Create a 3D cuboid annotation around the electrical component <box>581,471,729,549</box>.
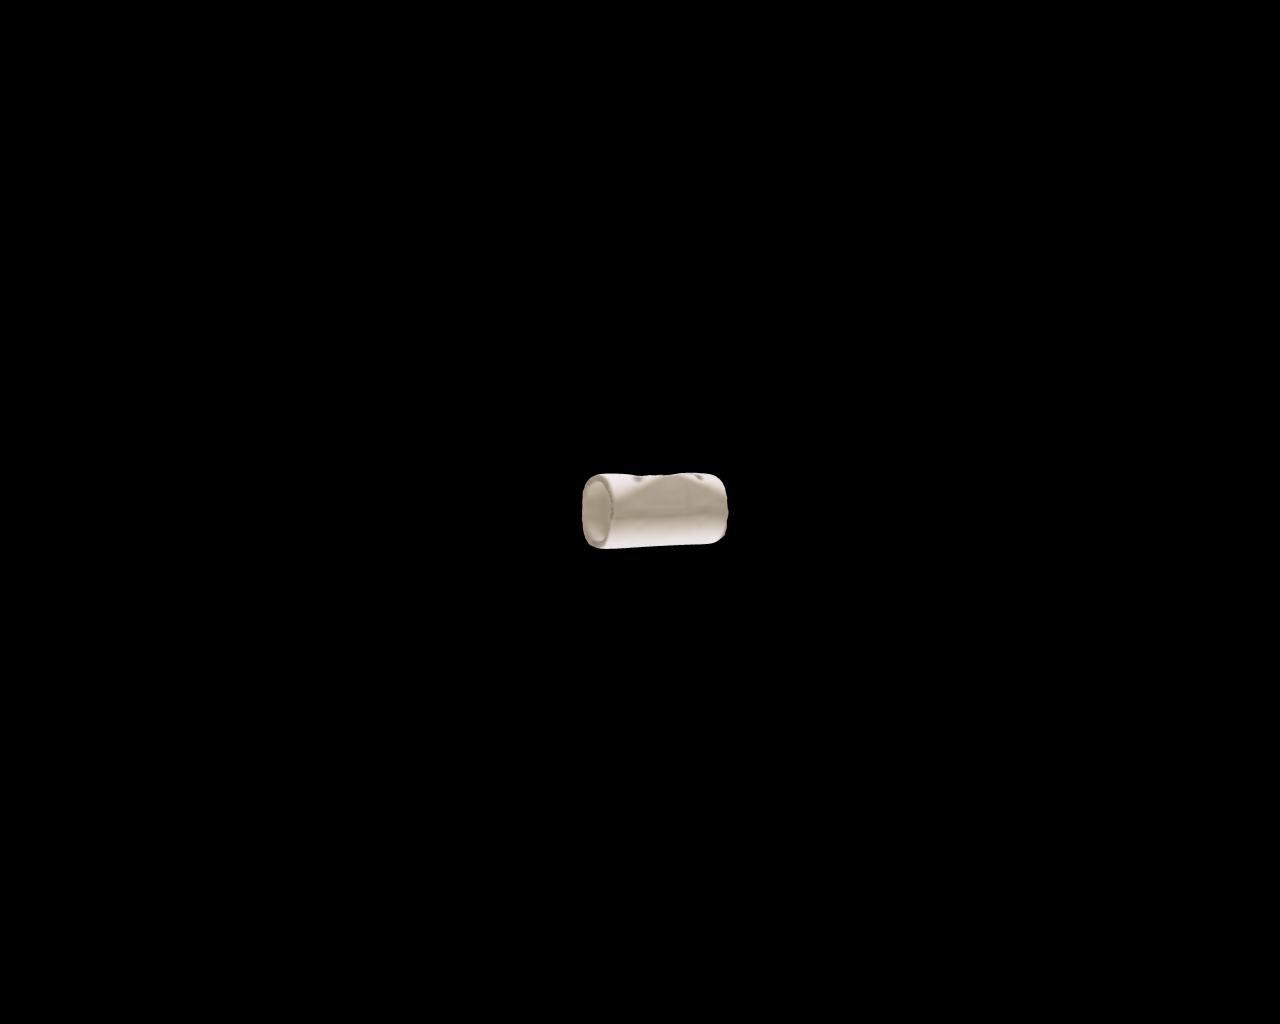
[{"bbox_3d":[0.001,-0.003,0.650,0.077,0.044,0.079,-2,4,-27],"label":"electrical component"}]
